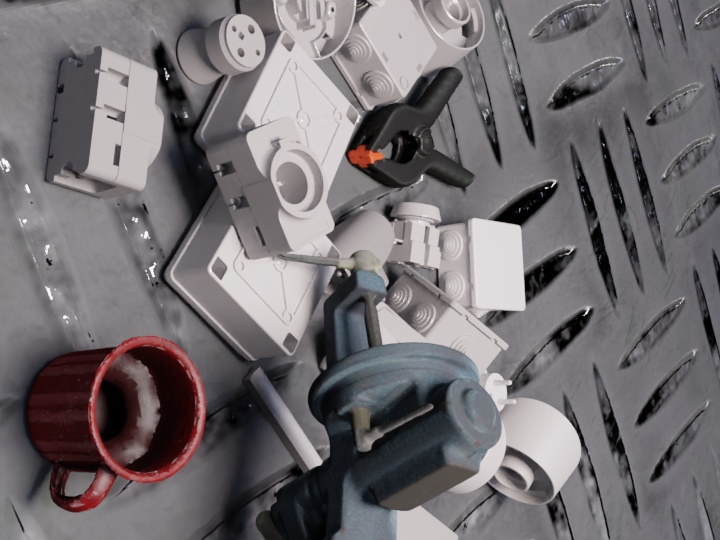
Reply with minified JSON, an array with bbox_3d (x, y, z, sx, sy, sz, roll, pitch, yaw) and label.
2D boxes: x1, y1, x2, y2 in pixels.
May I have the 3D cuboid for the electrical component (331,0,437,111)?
[{"bbox_3d":[0.020,-0.210,0.993,0.099,0.048,0.099,55,47,-28],"label":"electrical component"}]

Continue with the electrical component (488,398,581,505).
[{"bbox_3d":[0.163,0.182,1.065,0.064,0.099,0.099,-51,122,-34],"label":"electrical component"}]

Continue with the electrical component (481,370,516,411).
[{"bbox_3d":[0.114,0.118,1.029,0.043,0.079,0.077,-22,102,-49],"label":"electrical component"}]

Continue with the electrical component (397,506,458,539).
[{"bbox_3d":[0.021,0.230,0.904,0.113,0.078,0.057,44,50,-37],"label":"electrical component"}]

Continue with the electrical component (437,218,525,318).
[{"bbox_3d":[0.120,-0.002,1.080,0.100,0.048,0.099,5,80,-49],"label":"electrical component"}]

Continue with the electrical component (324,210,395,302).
[{"bbox_3d":[0.000,0.000,0.940,0.077,0.044,0.079,-46,119,-43],"label":"electrical component"}]

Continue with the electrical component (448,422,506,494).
[{"bbox_3d":[0.080,0.151,0.974,0.064,0.099,0.099,39,56,-47],"label":"electrical component"}]

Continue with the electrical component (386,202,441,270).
[{"bbox_3d":[0.050,-0.032,1.004,0.066,0.048,0.055,13,82,-48],"label":"electrical component"}]

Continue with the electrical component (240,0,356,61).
[{"bbox_3d":[-0.050,-0.223,0.900,0.099,0.064,0.099,10,76,-49],"label":"electrical component"}]

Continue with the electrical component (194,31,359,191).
[{"bbox_3d":[-0.065,-0.117,0.872,0.109,0.056,0.108,45,53,-36],"label":"electrical component"}]

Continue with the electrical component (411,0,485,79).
[{"bbox_3d":[0.075,-0.249,1.072,0.099,0.064,0.099,16,64,-36],"label":"electrical component"}]

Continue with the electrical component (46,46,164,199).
[{"bbox_3d":[-0.175,-0.099,0.744,0.056,0.050,0.089,17,71,-47],"label":"electrical component"}]

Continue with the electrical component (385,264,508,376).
[{"bbox_3d":[0.073,0.050,0.980,0.048,0.100,0.100,-52,128,0],"label":"electrical component"}]

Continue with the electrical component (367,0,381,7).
[{"bbox_3d":[-0.023,-0.331,0.915,0.186,0.060,0.105,35,57,-24],"label":"electrical component"}]

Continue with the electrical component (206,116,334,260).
[{"bbox_3d":[-0.062,-0.059,0.778,0.050,0.056,0.089,-32,105,-44],"label":"electrical component"}]

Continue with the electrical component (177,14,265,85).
[{"bbox_3d":[-0.107,-0.171,0.831,0.045,0.055,0.045,10,77,-48],"label":"electrical component"}]

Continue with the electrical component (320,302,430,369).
[{"bbox_3d":[0.027,0.082,0.912,0.096,0.061,0.062,42,42,12],"label":"electrical component"}]

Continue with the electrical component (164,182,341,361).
[{"bbox_3d":[-0.081,-0.004,0.836,0.108,0.056,0.108,50,50,-33],"label":"electrical component"}]
